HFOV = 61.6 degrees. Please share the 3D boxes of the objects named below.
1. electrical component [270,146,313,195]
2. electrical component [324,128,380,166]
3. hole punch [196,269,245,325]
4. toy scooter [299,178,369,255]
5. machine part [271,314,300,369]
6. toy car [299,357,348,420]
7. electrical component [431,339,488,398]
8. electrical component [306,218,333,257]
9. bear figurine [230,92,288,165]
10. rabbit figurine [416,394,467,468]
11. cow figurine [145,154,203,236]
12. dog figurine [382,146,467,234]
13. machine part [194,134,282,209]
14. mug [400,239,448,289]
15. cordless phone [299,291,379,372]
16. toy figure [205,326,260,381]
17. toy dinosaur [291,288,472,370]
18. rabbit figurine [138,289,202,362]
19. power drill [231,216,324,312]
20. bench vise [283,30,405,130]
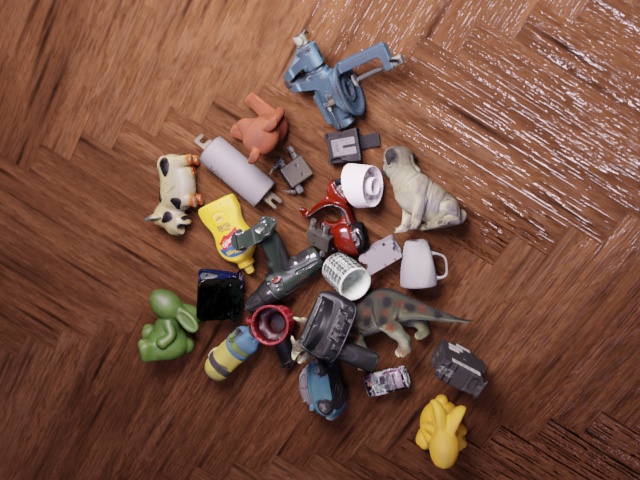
[{"bbox_3d":[-0.065,-0.153,1.234,0.078,0.045,0.102,-43,98,-13],"label":"electrical component"},{"bbox_3d":[0.073,-0.211,1.196,0.119,0.048,0.074,-4,104,11],"label":"electrical component"},{"bbox_3d":[-0.249,0.132,1.319,0.116,0.092,0.142,2,103,-20],"label":"hole punch"},{"bbox_3d":[0.029,-0.044,1.230,0.135,0.075,0.183,-15,100,15],"label":"toy scooter"},{"bbox_3d":[-0.086,0.252,1.341,0.084,0.039,0.138,-9,100,5],"label":"machine part"},{"bbox_3d":[-0.002,0.358,1.324,0.103,0.109,0.161,-12,94,29],"label":"toy car"},{"bbox_3d":[0.320,0.290,1.240,0.115,0.134,0.058,30,107,3],"label":"electrical component"},{"bbox_3d":[-0.002,-0.004,1.213,0.063,0.021,0.093,27,137,20],"label":"electrical component"},{"bbox_3d":[-0.138,-0.235,1.143,0.132,0.196,0.120,30,109,1],"label":"bear figurine"},{"bbox_3d":[0.298,0.455,1.267,0.122,0.173,0.162,12,110,9],"label":"rabbit figurine"},{"bbox_3d":[-0.344,-0.104,1.264,0.127,0.085,0.194,1,101,10],"label":"cow figurine"},{"bbox_3d":[0.229,-0.118,1.178,0.172,0.121,0.190,-5,86,-24],"label":"dog figurine"},{"bbox_3d":[-0.189,-0.155,1.231,0.243,0.079,0.079,40,106,-4],"label":"machine part"},{"bbox_3d":[0.234,0.052,1.222,0.110,0.081,0.107,-5,96,14],"label":"mug"},{"bbox_3d":[0.060,0.206,1.179,0.184,0.089,0.146,23,90,-8],"label":"cordless phone"},{"bbox_3d":[-0.215,0.276,1.339,0.180,0.089,0.082,-40,90,18],"label":"toy figure"},{"bbox_3d":[0.127,0.182,1.257,0.405,0.131,0.192,-23,100,7],"label":"toy dinosaur"},{"bbox_3d":[-0.373,0.205,1.327,0.159,0.121,0.170,2,108,1],"label":"rabbit figurine"},{"bbox_3d":[-0.120,0.058,1.243,0.232,0.086,0.207,-29,121,7],"label":"power drill"},{"bbox_3d":[0.053,-0.350,1.115,0.241,0.129,0.223,-16,110,30],"label":"bench vise"}]
